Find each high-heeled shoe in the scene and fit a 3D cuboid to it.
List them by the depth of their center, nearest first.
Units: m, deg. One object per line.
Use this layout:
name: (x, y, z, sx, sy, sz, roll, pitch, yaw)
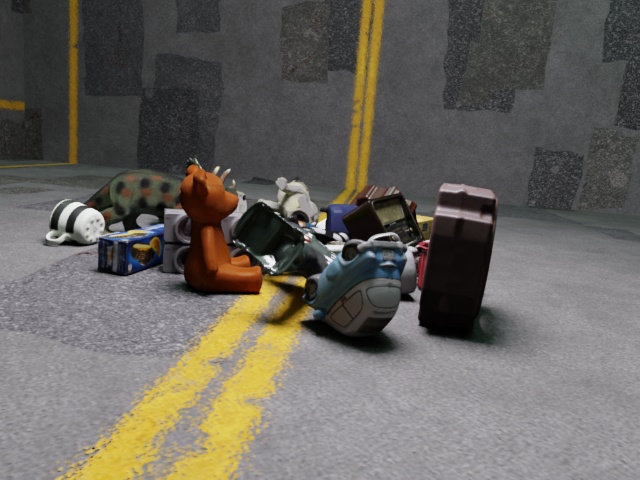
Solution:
high-heeled shoe: (-0.002, -0.003, 1.056, 0.248, 0.086, 0.145, 26, 22, -27)

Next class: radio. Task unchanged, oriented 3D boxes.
radio: (0.141, -0.020, 1.125, 0.073, 0.131, 0.229, -29, -5, 27)

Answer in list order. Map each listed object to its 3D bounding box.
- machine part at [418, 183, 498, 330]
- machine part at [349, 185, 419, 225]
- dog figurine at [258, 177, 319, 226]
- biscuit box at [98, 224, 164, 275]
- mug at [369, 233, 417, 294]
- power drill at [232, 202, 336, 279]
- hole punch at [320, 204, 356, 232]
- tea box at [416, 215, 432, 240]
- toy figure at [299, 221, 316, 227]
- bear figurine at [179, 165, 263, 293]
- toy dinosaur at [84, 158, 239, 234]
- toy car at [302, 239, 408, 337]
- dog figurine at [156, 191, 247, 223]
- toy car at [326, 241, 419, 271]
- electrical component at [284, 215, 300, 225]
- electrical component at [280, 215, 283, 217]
machine part: (0.207, 0.020, 0.804, 0.087, 0.201, 0.201, 11, 11, 13)
machine part: (0.158, -0.057, 1.321, 0.180, 0.179, 0.056, 11, 49, 30)
dog figurine: (-0.046, -0.079, 1.341, 0.121, 0.172, 0.190, -34, -6, 21)
biscuit box: (-0.319, 0.012, 0.990, 0.059, 0.062, 0.202, 8, 11, 15)
mug: (0.101, 0.046, 0.906, 0.107, 0.109, 0.081, -10, 18, -7)
power drill: (-0.051, 0.010, 0.823, 0.232, 0.086, 0.207, 39, -2, 23)
hole punch: (0.070, -0.020, 1.229, 0.142, 0.115, 0.092, 3, 19, -8)
tea box: (0.239, -0.028, 1.455, 0.098, 0.068, 0.169, 12, 11, 33)
toy figure: (-0.074, -0.014, 1.222, 0.155, 0.064, 0.058, -4, 4, 13)
bear figurine: (-0.162, -0.019, 0.867, 0.132, 0.195, 0.120, 1, 8, -23)
toy dinosaur: (-0.380, -0.095, 1.199, 0.405, 0.192, 0.131, 4, 8, -14)
toy car: (0.056, 0.072, 0.703, 0.109, 0.161, 0.103, 6, 52, -35)
dog figurine: (-0.326, -0.084, 1.407, 0.219, 0.108, 0.191, 7, 11, 26)
toy car: (0.086, 0.043, 0.972, 0.202, 0.073, 0.056, 2, 10, -14)
electrical component: (-0.106, -0.014, 1.157, 0.119, 0.047, 0.075, -12, 8, 39)
electrical component: (-0.106, -0.048, 1.435, 0.134, 0.058, 0.115, -2, 10, -33)
